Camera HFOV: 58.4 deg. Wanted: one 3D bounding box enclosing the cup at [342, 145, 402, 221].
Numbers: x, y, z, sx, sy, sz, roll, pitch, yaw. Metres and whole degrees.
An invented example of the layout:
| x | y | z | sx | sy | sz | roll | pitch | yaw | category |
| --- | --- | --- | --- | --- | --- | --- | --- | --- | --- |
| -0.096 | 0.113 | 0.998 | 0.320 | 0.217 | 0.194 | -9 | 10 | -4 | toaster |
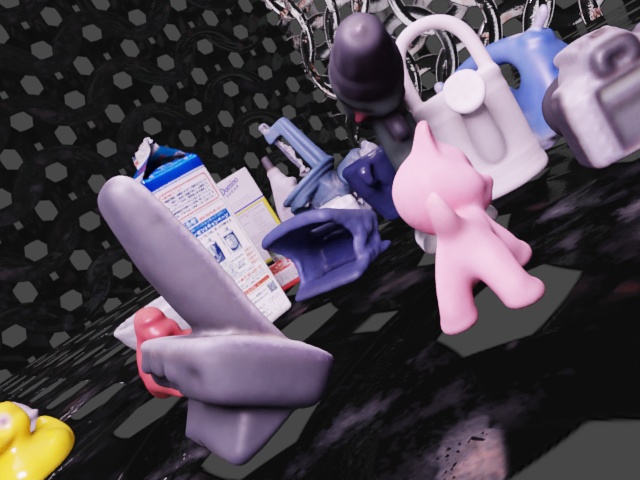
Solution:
| x | y | z | sx | sy | sz | roll | pitch | yaw | category |
| --- | --- | --- | --- | --- | --- | --- | --- | --- | --- |
| 0.086 | -0.071 | 0.751 | 0.091 | 0.095 | 0.118 | -28 | 9 | 22 | cup |

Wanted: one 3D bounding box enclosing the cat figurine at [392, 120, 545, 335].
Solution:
| x | y | z | sx | sy | sz | roll | pitch | yaw | category |
| --- | --- | --- | --- | --- | --- | --- | --- | --- | --- |
| 0.083 | -0.019 | 0.372 | 0.067 | 0.118 | 0.128 | -29 | 9 | 18 | cat figurine |

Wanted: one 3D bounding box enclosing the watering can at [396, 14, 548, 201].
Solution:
| x | y | z | sx | sy | sz | roll | pitch | yaw | category |
| --- | --- | --- | --- | --- | --- | --- | --- | --- | --- |
| 0.148 | -0.141 | 0.590 | 0.101 | 0.194 | 0.172 | -33 | 9 | -8 | watering can |

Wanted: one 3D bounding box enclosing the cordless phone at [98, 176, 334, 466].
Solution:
| x | y | z | sx | sy | sz | roll | pitch | yaw | category |
| --- | --- | --- | --- | --- | --- | --- | --- | --- | --- |
| -0.088 | 0.044 | 0.388 | 0.094 | 0.185 | 0.147 | -37 | 10 | -33 | cordless phone |

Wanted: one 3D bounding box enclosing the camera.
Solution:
| x | y | z | sx | sy | sz | roll | pitch | yaw | category |
| --- | --- | --- | --- | --- | --- | --- | --- | --- | --- |
| 0.261 | -0.142 | 0.511 | 0.143 | 0.101 | 0.137 | -31 | 8 | 5 | camera |

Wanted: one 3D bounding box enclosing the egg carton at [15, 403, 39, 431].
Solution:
| x | y | z | sx | sy | sz | roll | pitch | yaw | category |
| --- | --- | --- | --- | --- | --- | --- | --- | --- | --- |
| -0.399 | 0.257 | 0.672 | 0.107 | 0.069 | 0.150 | -31 | 8 | 4 | egg carton |

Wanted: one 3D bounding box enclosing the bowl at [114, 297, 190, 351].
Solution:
| x | y | z | sx | sy | sz | roll | pitch | yaw | category |
| --- | --- | --- | --- | --- | --- | --- | --- | --- | --- |
| -0.180 | 0.104 | 0.758 | 0.167 | 0.075 | 0.167 | -31 | 8 | 5 | bowl |

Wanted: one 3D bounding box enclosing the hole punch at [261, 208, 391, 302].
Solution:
| x | y | z | sx | sy | sz | roll | pitch | yaw | category |
| --- | --- | --- | --- | --- | --- | --- | --- | --- | --- |
| 0.006 | 0.002 | 0.626 | 0.108 | 0.091 | 0.101 | -25 | 11 | 38 | hole punch |

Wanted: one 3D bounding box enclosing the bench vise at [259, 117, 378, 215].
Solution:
| x | y | z | sx | sy | sz | roll | pitch | yaw | category |
| --- | --- | --- | --- | --- | --- | --- | --- | --- | --- |
| 0.002 | -0.132 | 0.980 | 0.207 | 0.220 | 0.121 | -29 | 9 | 18 | bench vise |

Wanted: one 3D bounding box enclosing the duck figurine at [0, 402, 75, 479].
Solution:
| x | y | z | sx | sy | sz | roll | pitch | yaw | category |
| --- | --- | --- | --- | --- | --- | --- | --- | --- | --- |
| -0.313 | 0.207 | 0.598 | 0.077 | 0.086 | 0.104 | -31 | 8 | 6 | duck figurine |

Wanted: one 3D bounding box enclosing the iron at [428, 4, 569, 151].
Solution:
| x | y | z | sx | sy | sz | roll | pitch | yaw | category |
| --- | --- | --- | --- | --- | --- | --- | --- | --- | --- |
| 0.211 | -0.169 | 0.712 | 0.119 | 0.141 | 0.257 | -38 | 10 | -37 | iron |

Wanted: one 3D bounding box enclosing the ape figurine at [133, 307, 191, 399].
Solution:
| x | y | z | sx | sy | sz | roll | pitch | yaw | category |
| --- | --- | --- | --- | --- | --- | --- | --- | --- | --- |
| -0.158 | 0.110 | 0.582 | 0.078 | 0.092 | 0.076 | -37 | 10 | -35 | ape figurine |

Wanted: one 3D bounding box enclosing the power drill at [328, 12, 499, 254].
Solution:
| x | y | z | sx | sy | sz | roll | pitch | yaw | category |
| --- | --- | --- | --- | --- | --- | --- | --- | --- | --- |
| 0.078 | -0.096 | 0.533 | 0.075 | 0.208 | 0.229 | -31 | 8 | 5 | power drill |

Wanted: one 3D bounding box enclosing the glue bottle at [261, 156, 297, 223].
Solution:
| x | y | z | sx | sy | sz | roll | pitch | yaw | category |
| --- | --- | --- | --- | --- | --- | --- | --- | --- | --- |
| -0.062 | -0.086 | 1.104 | 0.078 | 0.173 | 0.037 | -29 | 9 | 19 | glue bottle |
